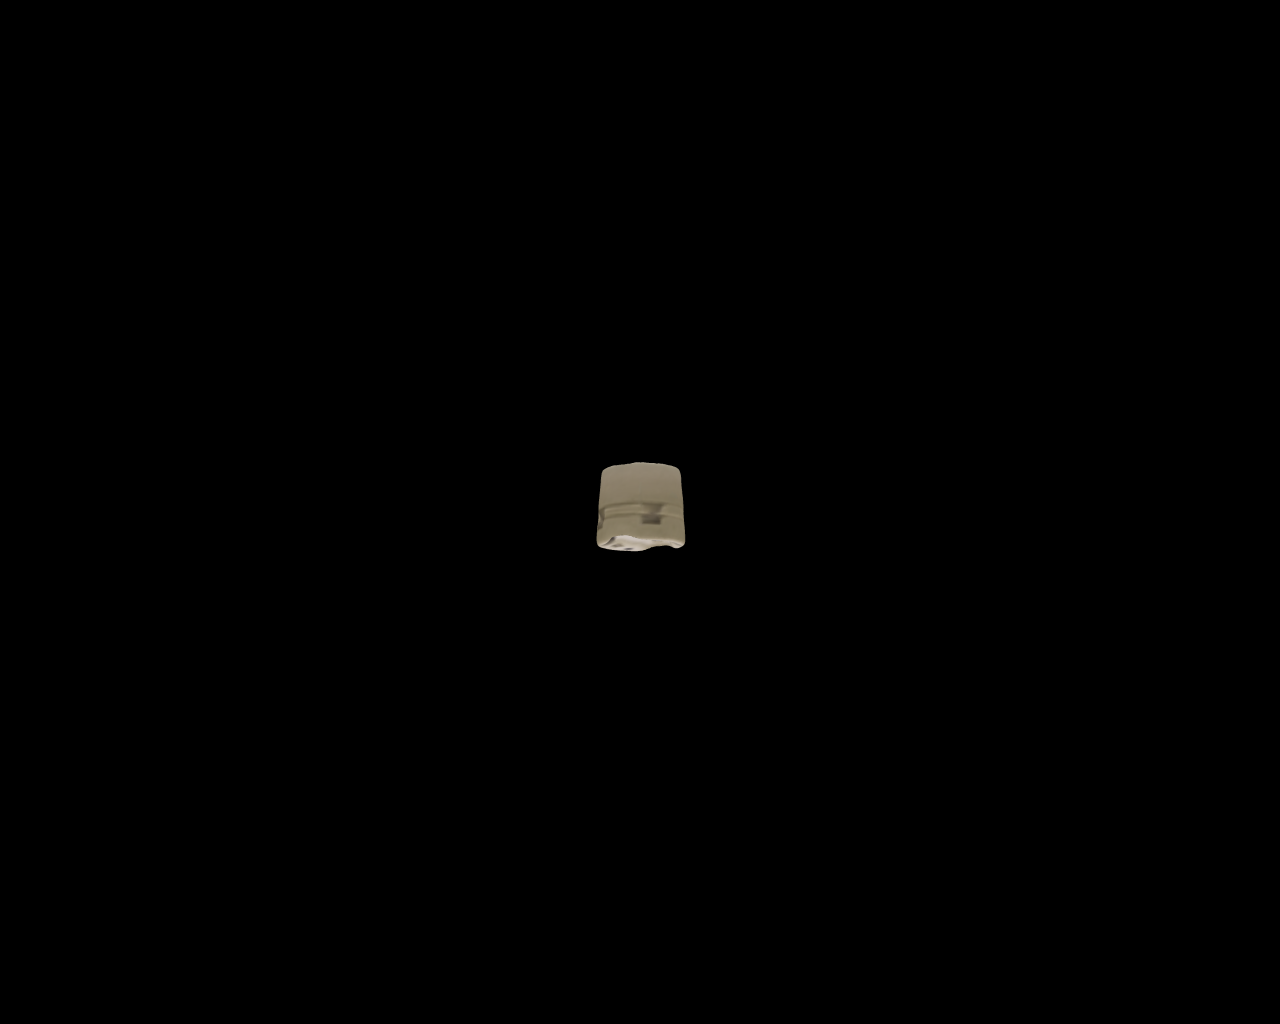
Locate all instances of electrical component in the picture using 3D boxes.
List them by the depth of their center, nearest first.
[{"bbox_3d":[0.001,-0.003,0.650,0.055,0.047,0.055,0,-11,0],"label":"electrical component"}]
